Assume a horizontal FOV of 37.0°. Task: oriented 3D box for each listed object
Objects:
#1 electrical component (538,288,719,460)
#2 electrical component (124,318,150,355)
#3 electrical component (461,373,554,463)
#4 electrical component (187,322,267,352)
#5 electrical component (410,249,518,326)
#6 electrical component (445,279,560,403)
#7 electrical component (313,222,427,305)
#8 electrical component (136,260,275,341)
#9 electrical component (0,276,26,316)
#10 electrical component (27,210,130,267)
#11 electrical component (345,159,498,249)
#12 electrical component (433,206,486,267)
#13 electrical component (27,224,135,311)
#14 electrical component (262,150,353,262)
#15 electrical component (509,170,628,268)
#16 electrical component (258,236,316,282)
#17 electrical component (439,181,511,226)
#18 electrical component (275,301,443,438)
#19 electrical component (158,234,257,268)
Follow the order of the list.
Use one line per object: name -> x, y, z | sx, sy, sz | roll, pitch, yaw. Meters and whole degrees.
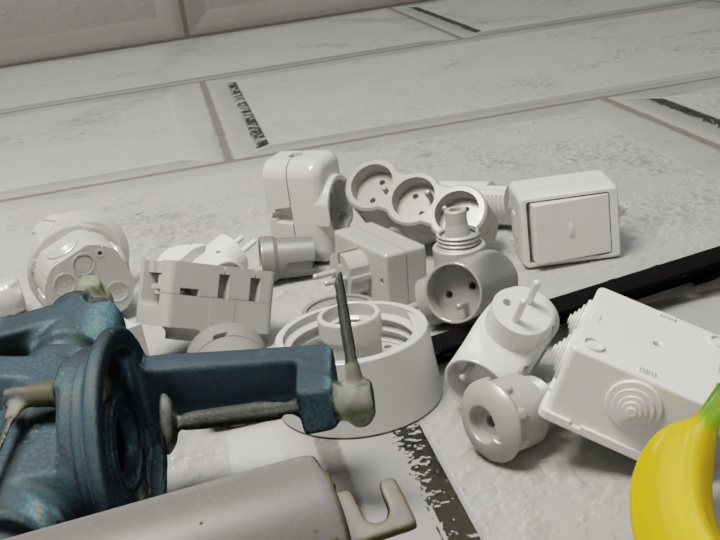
electrical component -> 0.156, 0.059, 0.594 | 0.100, 0.048, 0.100 | 24, 29, 13
electrical component -> -0.189, 0.063, 0.770 | 0.064, 0.042, 0.081 | -25, 25, -30
electrical component -> 0.092, 0.080, 0.615 | 0.062, 0.048, 0.048 | -14, 20, -34
electrical component -> -0.083, 0.068, 0.697 | 0.055, 0.055, 0.047 | -12, 24, -10
electrical component -> 0.067, 0.017, 0.785 | 0.079, 0.043, 0.077 | -21, -3, 28
electrical component -> 0.094, 0.038, 0.659 | 0.044, 0.079, 0.077 | 31, 49, 13
electrical component -> 0.000, 0.000, 0.862 | 0.076, 0.047, 0.083 | -15, 22, -27
electrical component -> -0.114, 0.025, 0.792 | 0.089, 0.055, 0.050 | 7, -4, -37
electrical component -> -0.321, 0.028, 0.923 | 0.061, 0.035, 0.035 | -18, 22, -20
electrical component -> -0.248, -0.013, 0.944 | 0.080, 0.080, 0.051 | -25, 21, -38
electrical component -> 0.059, -0.047, 0.951 | 0.138, 0.073, 0.052 | 20, 76, 29
electrical component -> 0.079, -0.019, 0.859 | 0.043, 0.062, 0.043 | -7, 20, 3
electrical component -> -0.228, 0.006, 0.884 | 0.080, 0.080, 0.051 | -17, 28, -24
electrical component -> -0.044, -0.057, 0.960 | 0.059, 0.095, 0.053 | 1, 22, 22
electrical component -> 0.176, -0.042, 0.887 | 0.096, 0.061, 0.061 | -8, 20, 1
electrical component -> -0.063, -0.010, 0.925 | 0.046, 0.040, 0.040 | -5, 20, -7
electrical component -> 0.111, -0.059, 0.985 | 0.081, 0.043, 0.043 | 4, 23, 29
electrical component -> -0.004, 0.055, 0.692 | 0.108, 0.060, 0.108 | -7, 20, 3
electrical component -> -0.121, -0.004, 0.903 | 0.077, 0.043, 0.079 | 15, 48, 47
